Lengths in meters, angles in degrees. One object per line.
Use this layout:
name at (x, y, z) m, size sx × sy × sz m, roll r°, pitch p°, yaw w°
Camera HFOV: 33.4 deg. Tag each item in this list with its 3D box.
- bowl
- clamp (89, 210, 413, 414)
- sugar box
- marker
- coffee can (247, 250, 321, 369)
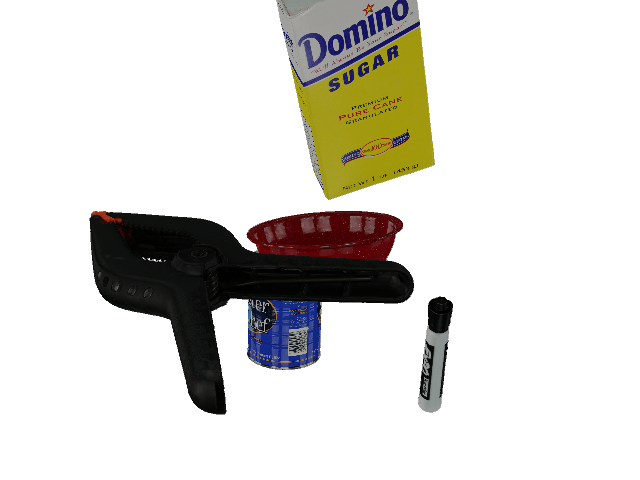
bowl at (0.007, 0.012, 1.100) m, size 0.162 × 0.055 × 0.162 m, roll -4°, pitch 13°, yaw 1°
clamp at (-0.060, 0.022, 0.641) m, size 0.164 × 0.036 × 0.210 m, roll -21°, pitch 34°, yaw -36°
sugar box at (0.029, -0.117, 0.779) m, size 0.093 × 0.048 × 0.176 m, roll -19°, pitch -42°, yaw -5°
marker at (0.090, 0.090, 0.836) m, size 0.020 × 0.121 × 0.020 m, roll 0°, pitch 42°, yaw 0°
coffee can at (-0.048, 0.090, 1.449) m, size 0.103 × 0.140 × 0.103 m, roll 1°, pitch 20°, yaw -1°
